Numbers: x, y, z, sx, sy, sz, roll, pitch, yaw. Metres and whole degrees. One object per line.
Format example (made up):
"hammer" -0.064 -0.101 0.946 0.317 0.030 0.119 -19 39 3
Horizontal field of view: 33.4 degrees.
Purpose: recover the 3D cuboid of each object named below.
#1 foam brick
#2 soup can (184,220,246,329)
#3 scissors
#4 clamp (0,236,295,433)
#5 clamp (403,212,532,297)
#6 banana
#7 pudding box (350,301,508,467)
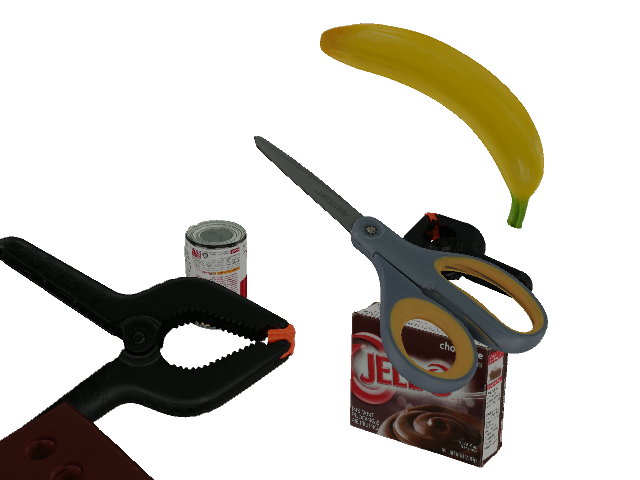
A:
"foam brick" -0.111 0.122 0.483 0.052 0.051 0.078 -31 45 -33
"soup can" -0.114 0.037 1.170 0.068 0.102 0.068 1 25 -1
"scissors" 0.023 0.013 0.574 0.202 0.016 0.096 28 52 16
"clamp" -0.123 0.061 0.701 0.210 0.164 0.036 -9 -24 -6
"clamp" 0.125 0.019 0.967 0.120 0.039 0.171 0 28 5
"banana" 0.090 -0.096 0.744 0.198 0.070 0.037 43 9 -2
"pudding box" 0.075 0.100 0.761 0.114 0.090 0.039 11 21 32
